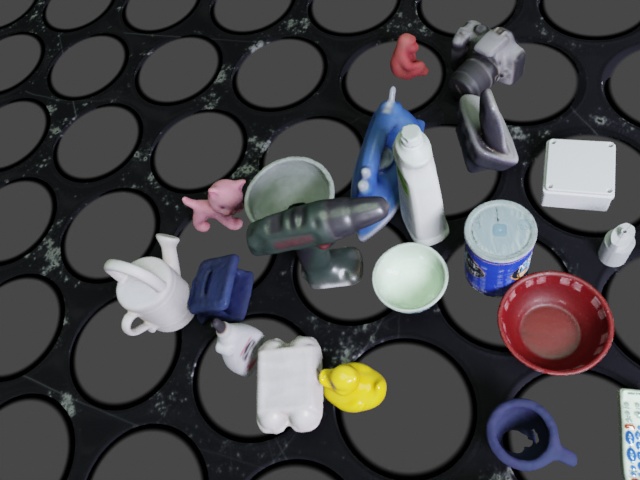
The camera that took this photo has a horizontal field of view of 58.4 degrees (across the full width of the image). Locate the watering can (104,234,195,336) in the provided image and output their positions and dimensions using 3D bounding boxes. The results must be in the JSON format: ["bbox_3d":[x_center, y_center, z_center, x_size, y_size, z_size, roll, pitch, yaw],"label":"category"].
[{"bbox_3d":[-0.289,0.072,0.968,0.100,0.194,0.173,-6,62,11],"label":"watering can"}]

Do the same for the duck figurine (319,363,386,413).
[{"bbox_3d":[0.047,0.218,0.873,0.104,0.086,0.077,4,64,16],"label":"duck figurine"}]

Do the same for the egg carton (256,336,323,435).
[{"bbox_3d":[-0.047,0.226,0.901,0.107,0.069,0.150,-8,62,10],"label":"egg carton"}]

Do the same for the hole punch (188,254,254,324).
[{"bbox_3d":[-0.180,0.084,0.994,0.101,0.091,0.108,1,64,15],"label":"hole punch"}]

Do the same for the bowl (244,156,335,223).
[{"bbox_3d":[-0.048,-0.066,1.050,0.167,0.075,0.167,-6,62,11],"label":"bowl"}]

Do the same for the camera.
[{"bbox_3d":[0.298,-0.341,1.094,0.137,0.101,0.142,-44,62,-11],"label":"camera"}]

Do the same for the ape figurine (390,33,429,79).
[{"bbox_3d":[0.176,-0.372,1.145,0.076,0.092,0.078,-5,62,11],"label":"ape figurine"}]

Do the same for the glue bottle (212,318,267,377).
[{"bbox_3d":[-0.134,0.158,0.897,0.037,0.173,0.078,16,68,21],"label":"glue bottle"}]

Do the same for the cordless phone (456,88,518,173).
[{"bbox_3d":[0.286,-0.215,0.982,0.094,0.185,0.147,-16,60,6],"label":"cordless phone"}]

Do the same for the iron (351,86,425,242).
[{"bbox_3d":[0.104,-0.137,1.011,0.118,0.142,0.258,12,67,19],"label":"iron"}]

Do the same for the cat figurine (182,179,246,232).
[{"bbox_3d":[-0.192,-0.072,1.063,0.127,0.118,0.067,-5,62,11],"label":"cat figurine"}]

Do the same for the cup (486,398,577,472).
[{"bbox_3d":[0.285,0.276,0.780,0.117,0.095,0.092,22,70,23],"label":"cup"}]

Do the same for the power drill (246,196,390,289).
[{"bbox_3d":[0.008,0.003,0.923,0.229,0.209,0.075,-8,61,10],"label":"power drill"}]
